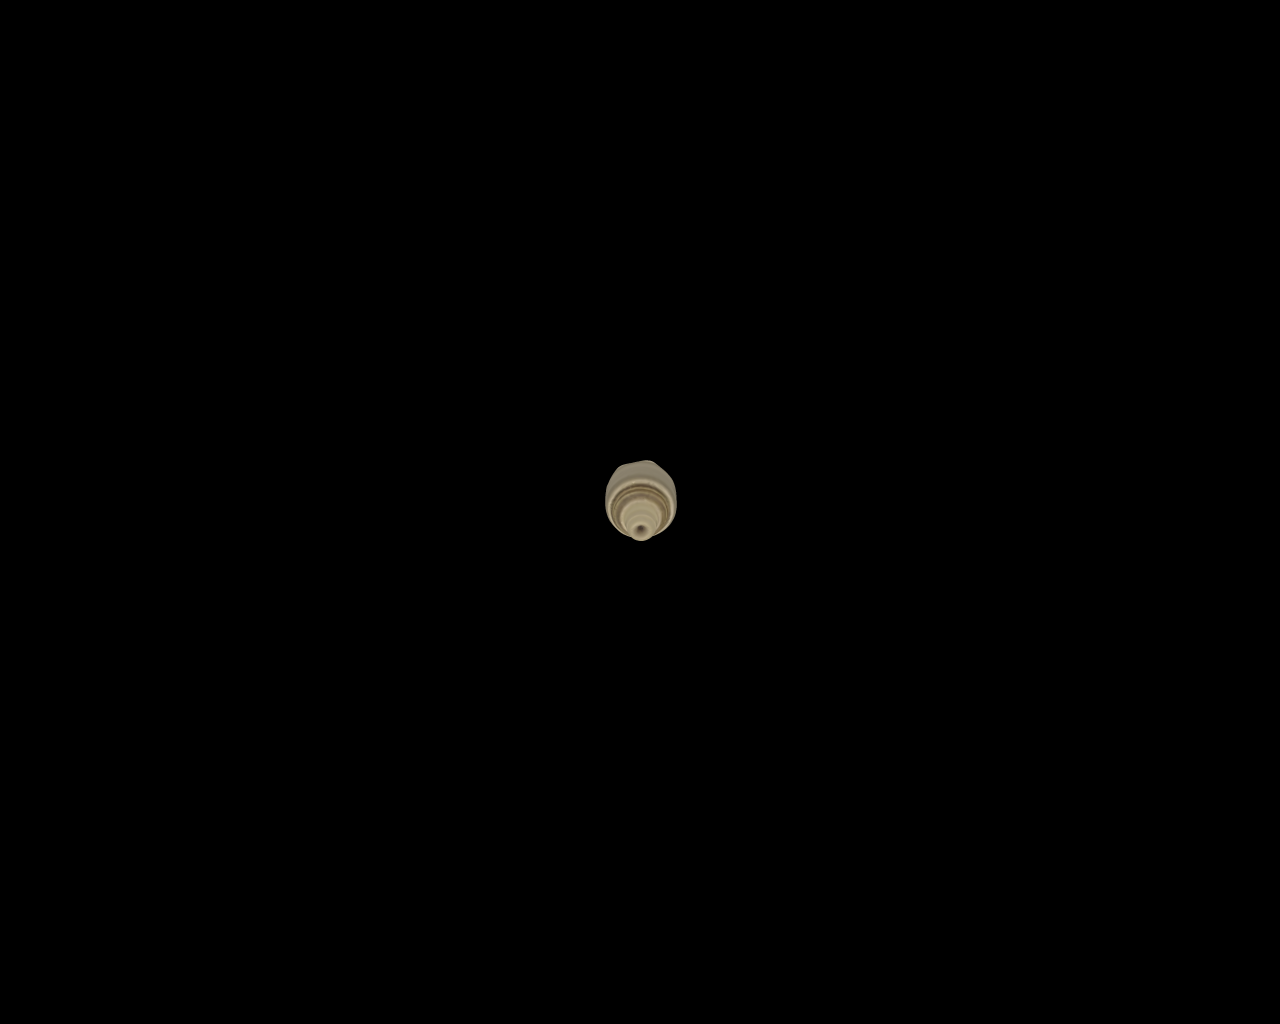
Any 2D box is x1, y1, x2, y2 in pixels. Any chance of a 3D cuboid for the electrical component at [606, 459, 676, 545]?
[{"bbox_3d":[0.001,-0.003,0.650,0.043,0.043,0.062,0,27,0],"label":"electrical component"}]
